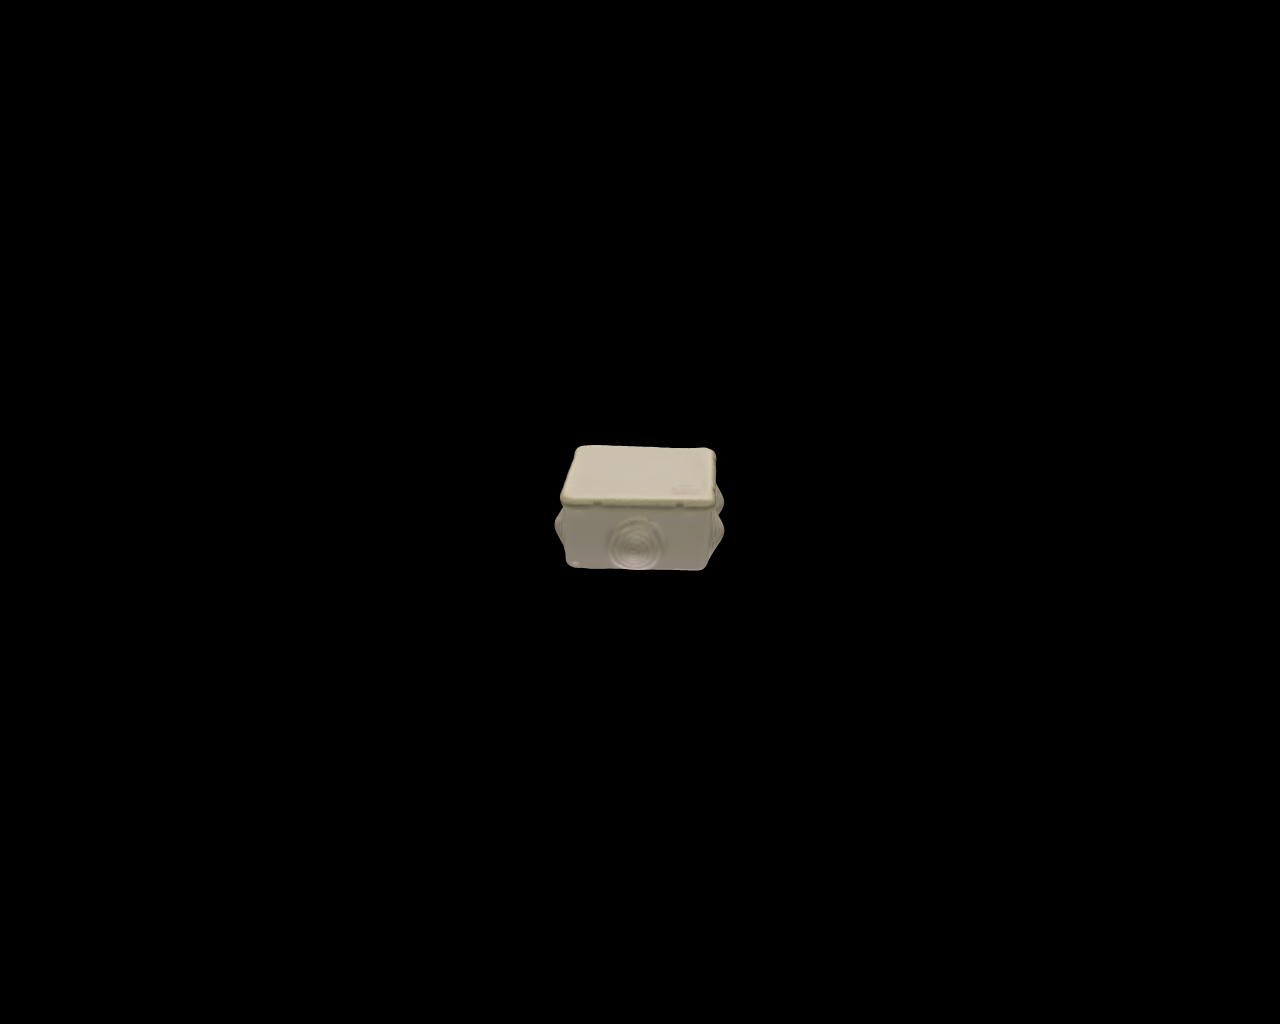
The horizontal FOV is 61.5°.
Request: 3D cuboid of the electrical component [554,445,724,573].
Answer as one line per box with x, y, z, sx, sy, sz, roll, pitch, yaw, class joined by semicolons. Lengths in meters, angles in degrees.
0.001;-0.003;0.650;0.100;0.048;0.100;1;24;3;electrical component
